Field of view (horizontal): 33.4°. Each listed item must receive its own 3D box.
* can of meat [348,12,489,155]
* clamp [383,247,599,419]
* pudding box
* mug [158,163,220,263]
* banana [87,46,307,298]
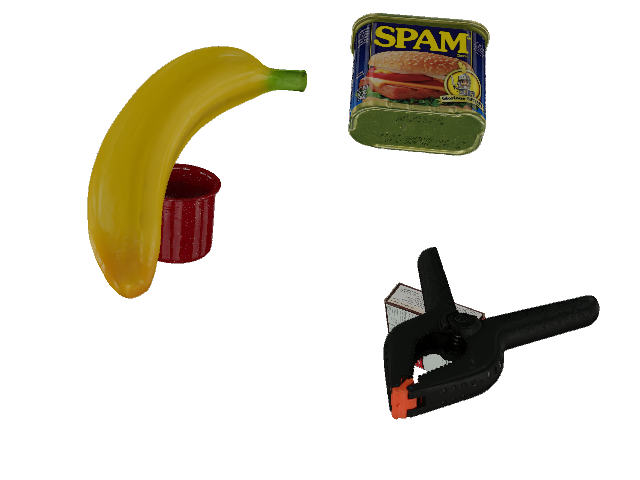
[{"bbox_3d":[0.071,-0.113,0.777,0.102,0.084,0.057,5,-29,0],"label":"can of meat"},{"bbox_3d":[0.106,0.072,0.862,0.165,0.036,0.209,22,38,34],"label":"clamp"},{"bbox_3d":[0.128,0.105,1.185,0.114,0.090,0.039,18,45,29],"label":"pudding box"},{"bbox_3d":[-0.161,-0.033,1.162,0.093,0.081,0.117,-7,30,-24],"label":"mug"},{"bbox_3d":[-0.074,-0.050,0.543,0.070,0.037,0.197,17,45,15],"label":"banana"}]
